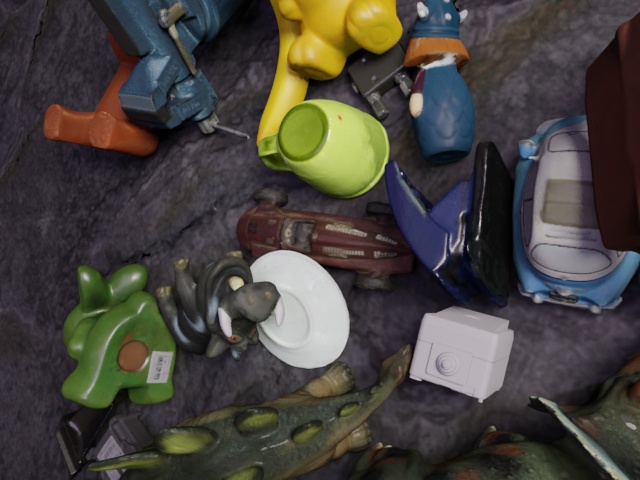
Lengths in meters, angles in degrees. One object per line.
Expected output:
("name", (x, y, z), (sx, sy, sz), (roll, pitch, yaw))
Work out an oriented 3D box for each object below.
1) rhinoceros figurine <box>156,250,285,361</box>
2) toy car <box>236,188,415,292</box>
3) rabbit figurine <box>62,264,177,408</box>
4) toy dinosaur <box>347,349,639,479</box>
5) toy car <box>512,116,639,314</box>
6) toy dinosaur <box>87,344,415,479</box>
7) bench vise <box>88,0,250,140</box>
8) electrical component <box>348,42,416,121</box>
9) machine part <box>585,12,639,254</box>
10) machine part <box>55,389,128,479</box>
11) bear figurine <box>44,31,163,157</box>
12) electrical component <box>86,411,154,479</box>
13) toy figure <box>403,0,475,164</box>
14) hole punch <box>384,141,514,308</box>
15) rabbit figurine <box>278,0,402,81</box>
("rhinoceros figurine", (-0.106, 0.071, 0.546), (0.190, 0.073, 0.112), (-31, 68, 52))
("toy car", (-0.001, -0.002, 0.548), (0.202, 0.053, 0.089), (9, 86, 30))
("rabbit figurine", (-0.261, 0.108, 0.642), (0.170, 0.121, 0.159), (6, 93, 44))
("toy dinosaur", (0.087, 0.186, 0.368), (0.405, 0.192, 0.131), (-18, 63, -2))
("toy car", (0.197, -0.027, 0.415), (0.109, 0.103, 0.161), (12, 88, 30))
("toy dinosaur", (-0.114, 0.213, 0.502), (0.471, 0.198, 0.105), (-35, 66, 19))
("bench vise", (-0.138, -0.243, 0.598), (0.129, 0.223, 0.240), (8, 55, 45))
("electrical component", (0.060, -0.173, 0.550), (0.063, 0.021, 0.094), (-33, 71, 22))
("machine part", (0.277, -0.058, 0.328), (0.201, 0.087, 0.201), (4, 75, -4))
("machine part", (-0.291, 0.230, 0.682), (0.139, 0.039, 0.084), (-49, 50, 16))
("bear figurine", (-0.237, -0.203, 0.657), (0.120, 0.132, 0.195), (16, 98, 24))
("electrical component", (-0.216, 0.272, 0.635), (0.119, 0.047, 0.075), (46, 107, 26))
("toy figure", (0.109, -0.150, 0.498), (0.058, 0.064, 0.154), (-9, 81, 36))
("hole punch", (0.109, -0.008, 0.448), (0.092, 0.142, 0.116), (-3, 69, 27))
("rabbit figurine", (-0.008, -0.260, 0.502), (0.122, 0.173, 0.162), (-4, 74, 50))
